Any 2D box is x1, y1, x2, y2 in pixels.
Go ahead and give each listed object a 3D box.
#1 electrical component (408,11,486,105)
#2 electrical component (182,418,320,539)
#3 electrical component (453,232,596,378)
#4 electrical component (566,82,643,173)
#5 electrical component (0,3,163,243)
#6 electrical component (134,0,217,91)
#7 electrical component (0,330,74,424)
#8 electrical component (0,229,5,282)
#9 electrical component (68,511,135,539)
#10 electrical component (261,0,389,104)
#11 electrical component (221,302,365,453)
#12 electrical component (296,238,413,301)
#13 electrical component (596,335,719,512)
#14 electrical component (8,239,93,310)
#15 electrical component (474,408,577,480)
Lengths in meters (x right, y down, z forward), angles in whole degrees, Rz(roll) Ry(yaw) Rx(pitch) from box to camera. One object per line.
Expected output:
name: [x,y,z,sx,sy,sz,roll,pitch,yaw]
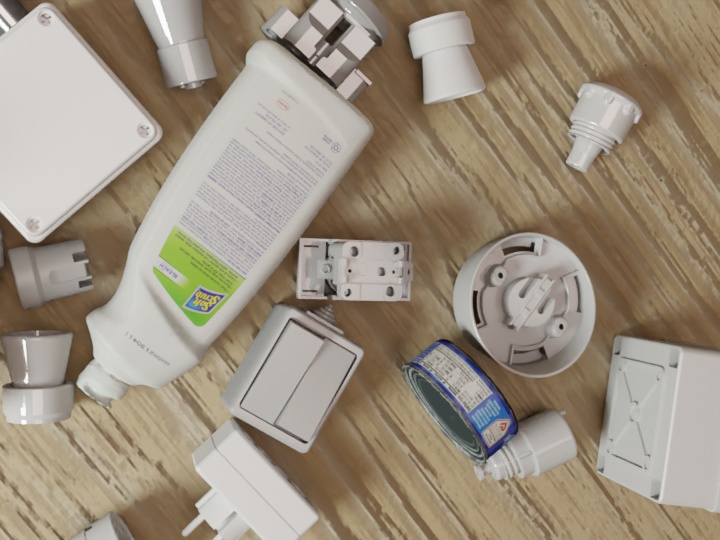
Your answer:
electrical component: [0.060,-0.147,0.749,0.045,0.045,0.055,-15,95,-13]
electrical component: [-0.084,0.158,0.721,0.076,0.047,0.083,-43,100,-8]
electrical component: [0.115,0.023,0.757,0.099,0.064,0.099,0,92,-14]
electrical component: [0.171,-0.102,0.778,0.048,0.048,0.062,27,92,-13]
electrical component: [-0.201,-0.091,0.681,0.109,0.056,0.108,-42,100,-9]
electrical component: [-0.118,-0.152,0.708,0.044,0.044,0.065,-16,100,-13]
electrical component: [-0.207,0.068,0.690,0.045,0.045,0.055,-1,92,-14]
electrical component: [-0.243,-0.001,0.685,0.035,0.035,0.061,-8,95,-13]
electrical component: [-0.169,0.193,0.698,0.047,0.055,0.055,-29,98,-7]
electrical component: [-0.018,-0.157,0.724,0.078,0.058,0.057,42,85,-11]
electrical component: [-0.042,0.066,0.722,0.062,0.061,0.096,32,84,-12]
electrical component: [0.000,0.000,0.729,0.081,0.064,0.042,1,90,-16]
electrical component: [0.219,0.105,0.762,0.056,0.109,0.108,8,90,-11]
electrical component: [-0.199,0.001,0.693,0.046,0.040,0.040,-14,95,-18]
electrical component: [0.119,0.130,0.773,0.078,0.040,0.040,-23,97,-12]
